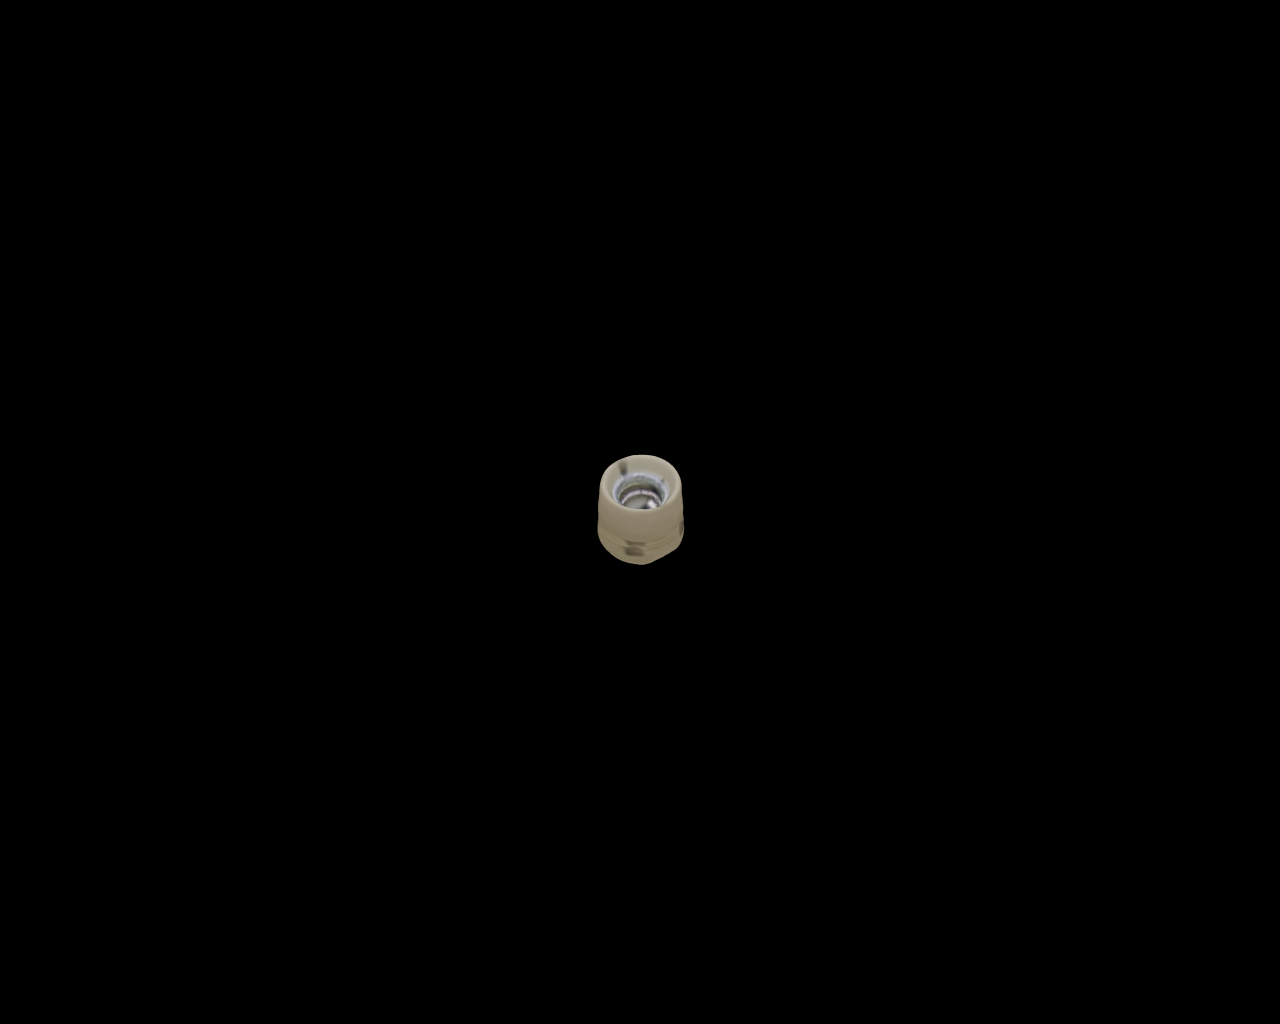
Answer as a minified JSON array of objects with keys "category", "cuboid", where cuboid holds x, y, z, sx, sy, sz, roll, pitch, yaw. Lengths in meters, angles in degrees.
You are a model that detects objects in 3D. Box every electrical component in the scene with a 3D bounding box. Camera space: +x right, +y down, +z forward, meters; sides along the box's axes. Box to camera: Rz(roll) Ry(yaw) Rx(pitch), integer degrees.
[{"category":"electrical component","cuboid":[0.001,-0.003,0.650,0.055,0.055,0.047,0,-41,0]}]
